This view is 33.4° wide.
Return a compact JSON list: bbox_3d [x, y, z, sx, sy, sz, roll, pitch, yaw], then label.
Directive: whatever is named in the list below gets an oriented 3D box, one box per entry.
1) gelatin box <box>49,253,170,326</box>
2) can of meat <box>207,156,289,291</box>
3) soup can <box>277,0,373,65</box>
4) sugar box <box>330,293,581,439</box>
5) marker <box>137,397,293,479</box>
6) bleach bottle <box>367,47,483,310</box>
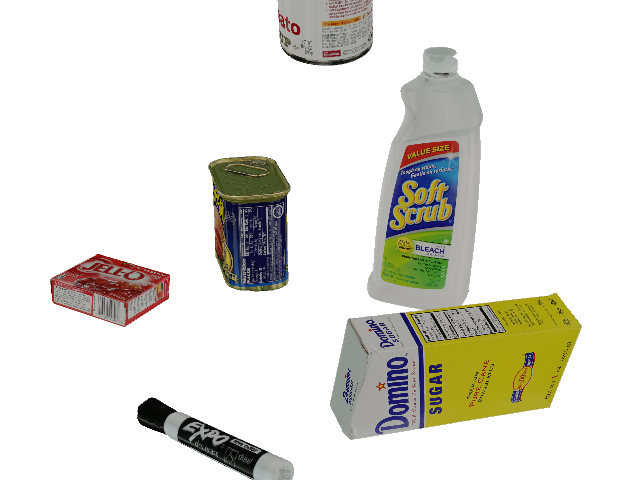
[{"bbox_3d":[-0.201,0.045,1.021,0.089,0.030,0.073,15,25,23],"label":"gelatin box"},{"bbox_3d":[-0.059,-0.014,0.878,0.057,0.084,0.102,-5,22,-11],"label":"can of meat"},{"bbox_3d":[0.004,-0.179,0.722,0.068,0.102,0.068,-1,40,0],"label":"soup can"},{"bbox_3d":[0.101,0.095,0.804,0.176,0.093,0.048,-8,40,-21],"label":"sugar box"},{"bbox_3d":[-0.067,0.120,0.639,0.121,0.020,0.020,16,10,38],"label":"marker"},{"bbox_3d":[0.099,-0.058,1.009,0.103,0.251,0.068,10,29,19],"label":"bleach bottle"}]
